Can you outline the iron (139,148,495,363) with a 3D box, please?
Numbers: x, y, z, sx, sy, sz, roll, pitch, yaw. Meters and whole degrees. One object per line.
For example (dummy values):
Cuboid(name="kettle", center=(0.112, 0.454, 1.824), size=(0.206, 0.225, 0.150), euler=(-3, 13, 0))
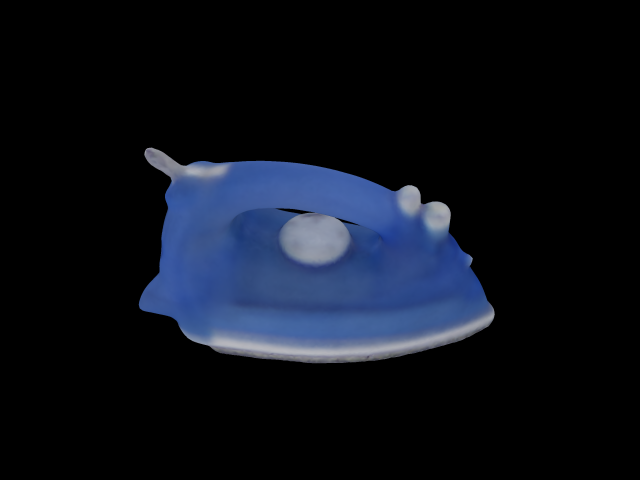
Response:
Cuboid(name="iron", center=(0.004, 0.001, 0.400), size=(0.258, 0.141, 0.118), euler=(4, 46, 4))
